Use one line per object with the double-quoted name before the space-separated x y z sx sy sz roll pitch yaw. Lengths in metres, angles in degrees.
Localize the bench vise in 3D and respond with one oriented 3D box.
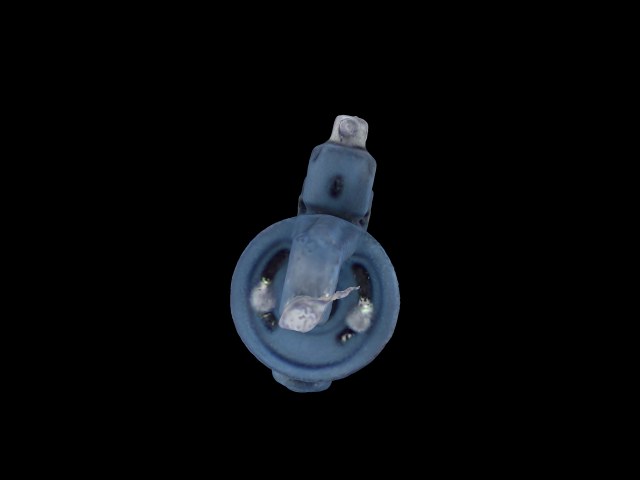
"bench vise" -0.008 0.003 0.400 0.121 0.220 0.207 -6 78 -1
